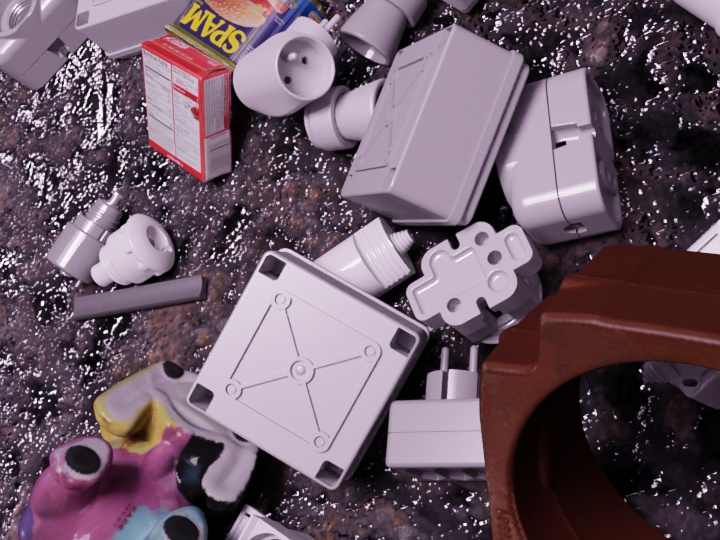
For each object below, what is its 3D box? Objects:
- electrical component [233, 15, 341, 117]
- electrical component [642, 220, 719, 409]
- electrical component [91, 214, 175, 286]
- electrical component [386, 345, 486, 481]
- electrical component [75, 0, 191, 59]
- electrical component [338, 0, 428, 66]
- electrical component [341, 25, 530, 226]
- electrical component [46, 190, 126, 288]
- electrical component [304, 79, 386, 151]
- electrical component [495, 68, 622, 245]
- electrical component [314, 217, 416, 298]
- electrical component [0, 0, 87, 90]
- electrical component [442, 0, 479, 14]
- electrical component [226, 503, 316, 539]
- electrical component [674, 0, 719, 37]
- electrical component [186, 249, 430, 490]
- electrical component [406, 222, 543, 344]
[{"bbox_3d":[-0.042,-0.147,0.743,0.079,0.043,0.077,-51,23,-17],"label":"electrical component"},{"bbox_3d":[0.190,0.029,0.572,0.096,0.061,0.061,-46,55,16],"label":"electrical component"},{"bbox_3d":[-0.173,-0.009,0.800,0.062,0.048,0.048,-30,58,24],"label":"electrical component"},{"bbox_3d":[0.057,0.081,0.630,0.066,0.047,0.076,-6,67,28],"label":"electrical component"},{"bbox_3d":[-0.172,-0.242,0.887,0.109,0.056,0.108,-10,66,26],"label":"electrical component"},{"bbox_3d":[0.017,-0.179,0.761,0.045,0.045,0.055,29,86,35],"label":"electrical component"},{"bbox_3d":[0.043,-0.085,0.666,0.108,0.056,0.109,-68,16,-4],"label":"electrical component"},{"bbox_3d":[-0.207,-0.026,0.828,0.040,0.040,0.078,32,87,35],"label":"electrical component"},{"bbox_3d":[-0.005,-0.106,0.743,0.055,0.045,0.045,-3,69,29],"label":"electrical component"},{"bbox_3d":[0.119,-0.067,0.651,0.059,0.054,0.095,-13,64,25],"label":"electrical component"},{"bbox_3d":[0.000,0.000,0.698,0.081,0.043,0.043,-34,57,14],"label":"electrical component"},{"bbox_3d":[-0.282,-0.213,0.935,0.095,0.059,0.053,-46,55,6],"label":"electrical component"},{"bbox_3d":[0.062,-0.224,0.743,0.061,0.061,0.096,-51,55,2],"label":"electrical component"},{"bbox_3d":[-0.061,0.213,0.633,0.079,0.063,0.121,26,84,34],"label":"electrical component"},{"bbox_3d":[0.223,-0.155,0.637,0.044,0.044,0.065,-38,61,11],"label":"electrical component"},{"bbox_3d":[-0.031,0.058,0.652,0.109,0.056,0.108,30,95,8],"label":"electrical component"},{"bbox_3d":[0.075,0.011,0.642,0.078,0.057,0.058,-31,58,15],"label":"electrical component"}]
